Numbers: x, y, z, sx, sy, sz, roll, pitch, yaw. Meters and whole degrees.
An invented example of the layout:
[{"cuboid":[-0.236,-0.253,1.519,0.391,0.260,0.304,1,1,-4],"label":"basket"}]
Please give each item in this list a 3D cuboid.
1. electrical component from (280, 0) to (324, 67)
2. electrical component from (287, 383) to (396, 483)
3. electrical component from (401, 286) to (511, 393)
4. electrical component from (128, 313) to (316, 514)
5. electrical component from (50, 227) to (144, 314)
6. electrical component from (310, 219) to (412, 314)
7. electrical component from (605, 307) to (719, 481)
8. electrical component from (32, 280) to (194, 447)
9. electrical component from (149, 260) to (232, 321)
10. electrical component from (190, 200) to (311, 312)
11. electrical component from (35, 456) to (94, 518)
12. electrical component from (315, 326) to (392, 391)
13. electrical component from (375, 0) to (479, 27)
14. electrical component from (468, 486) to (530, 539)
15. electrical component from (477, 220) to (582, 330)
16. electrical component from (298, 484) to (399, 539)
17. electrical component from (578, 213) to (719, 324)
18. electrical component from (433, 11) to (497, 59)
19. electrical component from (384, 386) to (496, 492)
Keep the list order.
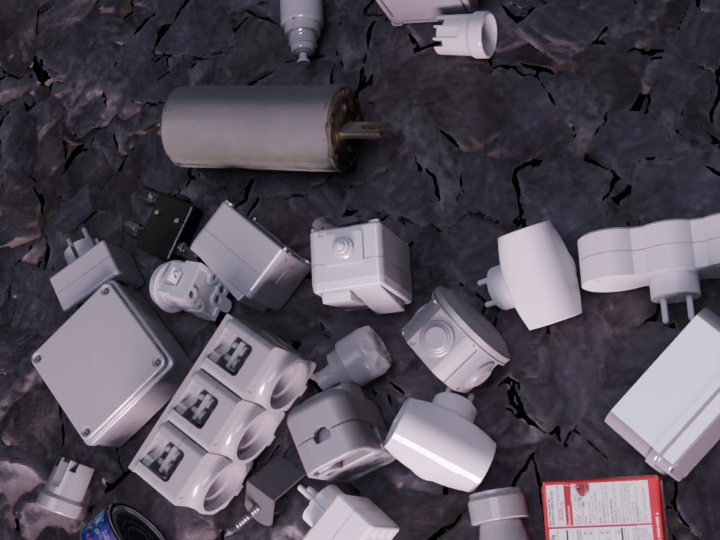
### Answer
[{"cuboid":[-0.053,-0.227,0.996,0.040,0.040,0.078,-8,74,19],"label":"electrical component"},{"cuboid":[-0.015,0.130,0.857,0.054,0.095,0.059,-29,68,12],"label":"electrical component"},{"cuboid":[0.076,0.055,0.851,0.051,0.080,0.080,-45,65,10],"label":"electrical component"},{"cuboid":[-0.109,0.123,0.898,0.062,0.089,0.150,33,89,25],"label":"electrical component"},{"cuboid":[-0.254,-0.005,1.012,0.066,0.047,0.076,-34,67,10],"label":"electrical component"},{"cuboid":[0.000,0.000,0.885,0.062,0.096,0.061,-8,74,19],"label":"electrical component"},{"cuboid":[0.240,0.092,0.777,0.113,0.078,0.057,-49,62,3],"label":"electrical component"},{"cuboid":[-0.223,0.085,0.971,0.109,0.056,0.108,-44,65,6],"label":"electrical component"},{"cuboid":[-0.155,0.017,0.963,0.055,0.066,0.048,8,67,39],"label":"electrical component"},{"cuboid":[-0.102,-0.013,0.947,0.096,0.062,0.061,38,92,25],"label":"electrical component"},{"cuboid":[-0.265,0.195,0.969,0.040,0.040,0.046,15,76,24],"label":"electrical component"},{"cuboid":[-0.008,0.078,0.897,0.062,0.043,0.043,-33,67,11],"label":"electrical component"},{"cuboid":[0.066,-0.258,0.946,0.096,0.062,0.061,2,77,22],"label":"electrical component"},{"cuboid":[0.108,0.196,0.819,0.045,0.045,0.055,-15,71,17],"label":"electrical component"},{"cuboid":[0.129,0.009,0.859,0.079,0.044,0.077,-21,86,39],"label":"electrical component"},{"cuboid":[-0.019,0.197,0.857,0.077,0.066,0.047,39,92,25],"label":"electrical component"},{"cuboid":[0.238,0.004,0.815,0.138,0.052,0.073,-8,73,19],"label":"electrical component"},{"cuboid":[0.091,-0.204,0.935,0.046,0.040,0.040,6,79,28],"label":"electrical component"},{"cuboid":[0.069,0.124,0.850,0.077,0.044,0.079,28,51,0],"label":"electrical component"}]
